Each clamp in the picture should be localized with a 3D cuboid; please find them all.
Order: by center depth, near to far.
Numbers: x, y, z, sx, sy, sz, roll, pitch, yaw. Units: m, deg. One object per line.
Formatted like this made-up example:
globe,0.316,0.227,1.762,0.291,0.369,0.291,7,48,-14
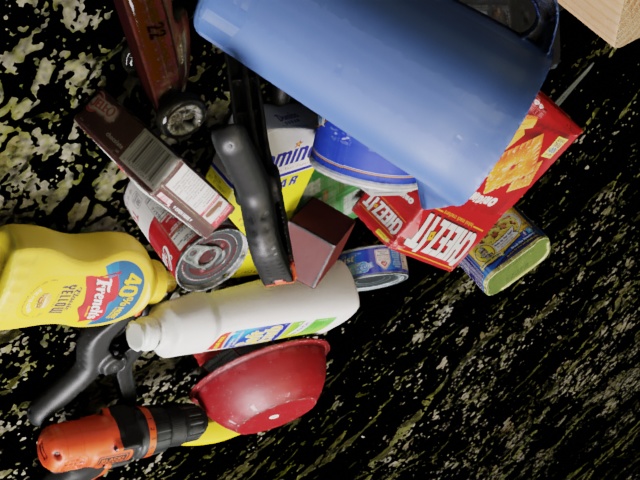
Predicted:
clamp,-0.051,-0.043,0.839,0.036,0.164,0.210,-7,119,6
clamp,-0.213,0.116,1.022,0.120,0.039,0.172,-16,138,-43

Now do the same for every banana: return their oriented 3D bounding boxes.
banana,-0.094,0.195,1.243,0.197,0.037,0.069,-28,125,-20

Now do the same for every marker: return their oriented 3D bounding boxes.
marker,-0.025,-0.163,0.893,0.020,0.020,0.121,-17,141,-31

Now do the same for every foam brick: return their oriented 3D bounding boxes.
foam brick,-0.007,0.001,1.017,0.053,0.051,0.078,-63,173,24

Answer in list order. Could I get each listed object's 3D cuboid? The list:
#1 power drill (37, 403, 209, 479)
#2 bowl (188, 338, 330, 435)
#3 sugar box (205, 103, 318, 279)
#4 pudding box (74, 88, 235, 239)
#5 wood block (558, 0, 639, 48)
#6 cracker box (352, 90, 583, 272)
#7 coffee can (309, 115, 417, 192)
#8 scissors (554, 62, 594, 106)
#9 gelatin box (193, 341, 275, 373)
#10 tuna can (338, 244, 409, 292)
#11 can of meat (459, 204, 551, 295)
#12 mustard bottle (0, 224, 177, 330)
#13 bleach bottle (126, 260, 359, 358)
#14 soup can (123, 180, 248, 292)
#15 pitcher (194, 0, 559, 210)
power drill,-0.224,0.234,1.105,0.184,0.057,0.188,-2,142,-39
bowl,-0.056,0.164,1.139,0.162,0.055,0.162,-19,159,-8
sugar box,-0.062,-0.042,0.976,0.093,0.048,0.176,-8,138,-43
pudding box,-0.128,-0.059,0.827,0.039,0.114,0.090,-47,148,0
wood block,0.200,-0.254,0.834,0.090,0.206,0.090,-28,145,-18
cracker box,0.157,-0.073,1.110,0.214,0.072,0.164,-49,150,13
coffee can,0.053,-0.123,0.896,0.102,0.103,0.140,-7,117,-40
scissors,0.245,-0.114,1.225,0.202,0.016,0.096,-41,149,2
gelatin box,-0.092,0.118,1.154,0.073,0.030,0.089,-37,148,-2
tuna can,0.052,0.031,1.151,0.086,0.034,0.086,-9,167,-2
can of meat,0.210,0.005,1.270,0.102,0.084,0.057,-36,148,-6
mustard bottle,-0.202,0.034,0.917,0.191,0.058,0.096,4,129,-48
bleach bottle,-0.081,0.074,1.042,0.250,0.068,0.103,-9,164,-43
soup can,-0.115,-0.015,0.902,0.068,0.102,0.068,-26,145,-20
pitcher,0.041,-0.147,0.768,0.149,0.243,0.145,-60,-178,-19
